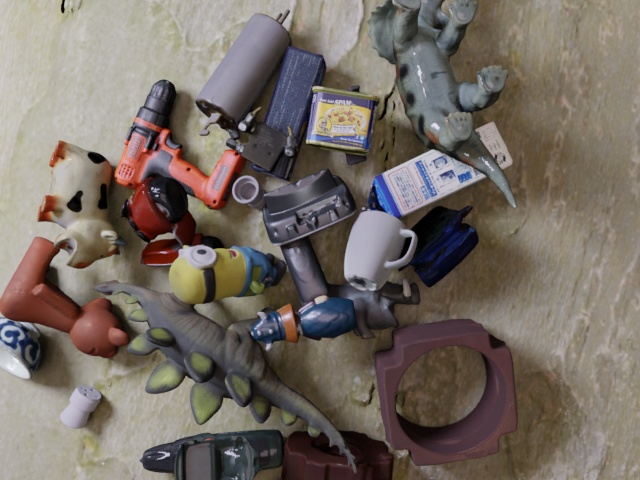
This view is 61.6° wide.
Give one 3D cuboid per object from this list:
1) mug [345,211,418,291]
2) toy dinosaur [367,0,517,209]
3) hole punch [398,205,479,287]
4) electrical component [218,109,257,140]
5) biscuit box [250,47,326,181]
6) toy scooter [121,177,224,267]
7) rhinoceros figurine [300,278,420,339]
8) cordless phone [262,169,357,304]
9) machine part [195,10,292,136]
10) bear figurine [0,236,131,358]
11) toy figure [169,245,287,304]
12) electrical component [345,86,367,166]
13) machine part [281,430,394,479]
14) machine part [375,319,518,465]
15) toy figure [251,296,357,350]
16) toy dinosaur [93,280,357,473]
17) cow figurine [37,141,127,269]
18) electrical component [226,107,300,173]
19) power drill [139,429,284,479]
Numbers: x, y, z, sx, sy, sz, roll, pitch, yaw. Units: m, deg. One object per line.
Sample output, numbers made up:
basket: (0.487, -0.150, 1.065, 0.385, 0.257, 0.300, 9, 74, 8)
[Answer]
mug: (0.088, 0.022, 0.799, 0.110, 0.080, 0.107, 5, 59, 33)
toy dinosaur: (0.167, -0.217, 0.771, 0.131, 0.192, 0.404, -11, 82, -4)
hole punch: (0.187, 0.017, 0.830, 0.142, 0.116, 0.092, -40, 98, 3)
electrical component: (-0.141, -0.212, 0.875, 0.063, 0.021, 0.094, -26, 88, 2)
biscuit box: (-0.049, -0.198, 0.855, 0.063, 0.059, 0.202, 19, 93, 2)
toy scooter: (-0.248, -0.012, 0.843, 0.135, 0.075, 0.183, -16, 128, 20)
rhinoceros figurine: (0.063, 0.101, 0.857, 0.190, 0.073, 0.112, -1, 81, 4)
cordless phone: (-0.001, -0.003, 0.828, 0.147, 0.088, 0.184, -22, 79, 1)
machine part: (-0.117, -0.259, 0.830, 0.079, 0.079, 0.243, 30, 79, 1)
bear figurine: (-0.392, 0.101, 0.855, 0.196, 0.120, 0.132, 25, 53, -21)
toy figure: (-0.138, 0.052, 0.815, 0.082, 0.180, 0.089, -9, 79, 46)
electrical component: (0.046, -0.178, 0.858, 0.075, 0.048, 0.119, -19, 91, 3)
machine part: (0.026, 0.334, 0.814, 0.179, 0.179, 0.056, 5, 88, 2)
machine part: (0.192, 0.231, 0.833, 0.201, 0.087, 0.200, -9, 99, -4)
toy figure: (-0.023, 0.122, 0.789, 0.155, 0.057, 0.064, -9, 68, -2)
toy dinosaur: (-0.141, 0.176, 0.791, 0.472, 0.198, 0.105, 25, 118, 7)
cow figurine: (-0.367, -0.048, 0.840, 0.127, 0.085, 0.195, 11, 64, -29)
electrical component: (-0.082, -0.147, 0.804, 0.102, 0.045, 0.078, 35, 92, 1)
power drill: (-0.166, 0.329, 0.801, 0.232, 0.207, 0.086, -2, 69, -8)
